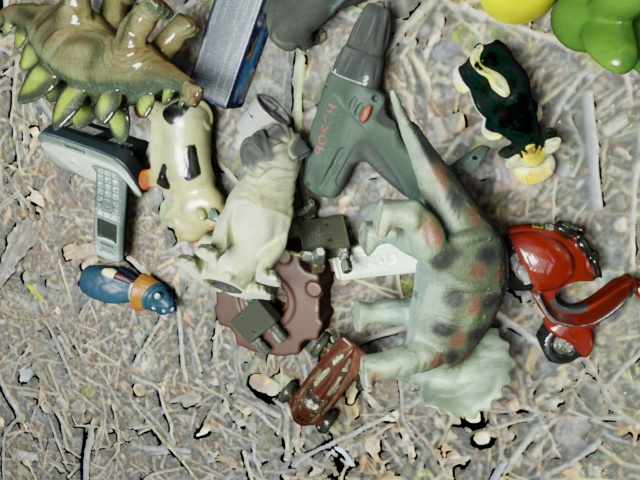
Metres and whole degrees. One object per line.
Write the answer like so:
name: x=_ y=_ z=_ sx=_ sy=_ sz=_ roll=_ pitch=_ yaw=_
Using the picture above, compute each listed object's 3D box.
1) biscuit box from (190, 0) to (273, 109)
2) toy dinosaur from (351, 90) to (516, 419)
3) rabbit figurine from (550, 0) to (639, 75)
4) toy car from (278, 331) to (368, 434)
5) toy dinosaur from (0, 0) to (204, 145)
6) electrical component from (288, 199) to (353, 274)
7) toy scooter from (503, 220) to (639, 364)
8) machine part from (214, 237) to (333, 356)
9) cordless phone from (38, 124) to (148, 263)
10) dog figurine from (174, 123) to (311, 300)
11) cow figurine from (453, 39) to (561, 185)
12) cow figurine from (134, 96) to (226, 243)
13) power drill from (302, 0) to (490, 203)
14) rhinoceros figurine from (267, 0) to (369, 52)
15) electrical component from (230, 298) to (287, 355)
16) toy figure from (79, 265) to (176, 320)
biscuit box: x=-0.098 y=-0.264 z=0.657 sx=0.063 sy=0.059 sz=0.202 roll=27 pitch=111 yaw=7
toy dinosaur: x=0.139 y=0.049 z=0.595 sx=0.192 sy=0.131 sz=0.404 roll=0 pitch=120 yaw=-9
rabbit figurine: x=0.304 y=-0.199 z=0.517 sx=0.170 sy=0.159 sz=0.121 roll=19 pitch=121 yaw=27
toy car: x=0.005 y=0.200 z=0.735 sx=0.089 sy=0.053 sz=0.202 roll=38 pitch=135 yaw=9
toy dinosaur: x=-0.299 y=-0.241 z=0.672 sx=0.472 sy=0.105 sz=0.198 roll=34 pitch=99 yaw=30
electrical component: x=-0.001 y=-0.003 z=0.685 sx=0.078 sy=0.102 sz=0.045 roll=-7 pitch=145 yaw=5
toy scooter: x=0.293 y=0.048 z=0.618 sx=0.135 sy=0.075 sz=0.183 roll=-28 pitch=99 yaw=22
machine part: x=-0.067 y=0.077 z=0.747 sx=0.180 sy=0.056 sz=0.179 roll=5 pitch=108 yaw=17
cordless phone: x=-0.326 y=-0.067 z=0.774 sx=0.147 sy=0.089 sz=0.184 roll=19 pitch=114 yaw=11
dog figurine: x=-0.084 y=-0.034 z=0.667 sx=0.121 sy=0.190 sz=0.172 roll=28 pitch=153 yaw=-24
cow figurine: x=0.209 y=-0.134 z=0.580 sx=0.068 sy=0.098 sz=0.167 roll=-31 pitch=94 yaw=16
cow figurine: x=-0.174 y=-0.092 z=0.720 sx=0.127 sy=0.085 sz=0.194 roll=7 pitch=107 yaw=22
power drill: x=0.089 y=-0.128 z=0.628 sx=0.207 sy=0.086 sz=0.232 roll=31 pitch=113 yaw=3
rhinoceros figurine: x=0.013 y=-0.290 z=0.589 sx=0.190 sy=0.112 sz=0.073 roll=-35 pitch=90 yaw=30
electrical component: x=-0.088 y=0.107 z=0.722 sx=0.063 sy=0.021 sz=0.094 roll=-39 pitch=92 yaw=26
toy figure: x=-0.286 y=0.075 z=0.813 sx=0.155 sy=0.064 sz=0.058 roll=13 pitch=71 yaw=8
